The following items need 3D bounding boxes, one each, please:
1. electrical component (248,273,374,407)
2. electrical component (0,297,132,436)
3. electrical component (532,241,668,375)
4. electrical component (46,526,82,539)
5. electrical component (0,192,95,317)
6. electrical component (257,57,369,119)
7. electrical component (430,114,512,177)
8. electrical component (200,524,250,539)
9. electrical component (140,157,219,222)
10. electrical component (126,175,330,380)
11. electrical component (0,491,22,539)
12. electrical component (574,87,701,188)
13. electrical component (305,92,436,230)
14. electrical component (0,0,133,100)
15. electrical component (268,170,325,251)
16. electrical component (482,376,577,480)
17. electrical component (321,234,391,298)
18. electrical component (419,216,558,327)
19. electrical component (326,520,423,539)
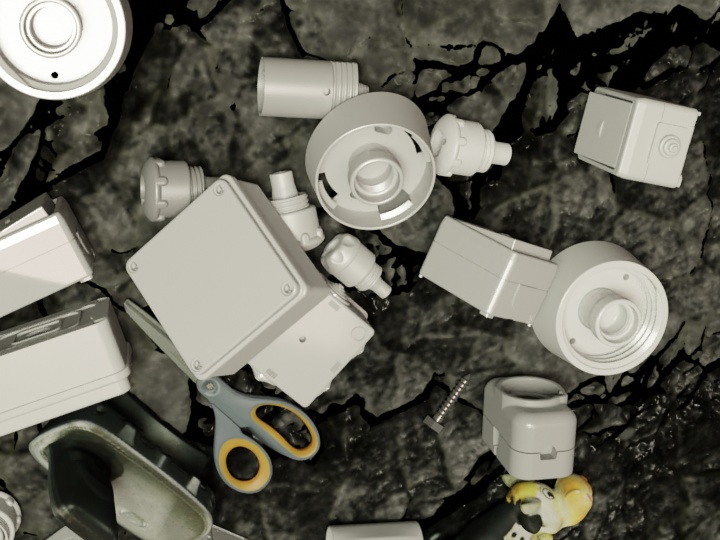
[{"bbox_3d":[-0.049,0.047,0.848,0.100,0.048,0.099,41,94,-19],"label":"electrical component"},{"bbox_3d":[-0.230,0.071,0.799,0.113,0.078,0.057,-19,106,-6],"label":"electrical component"},{"bbox_3d":[0.202,0.035,0.893,0.108,0.060,0.108,-3,106,-12],"label":"electrical component"},{"bbox_3d":[-0.219,0.254,0.864,0.054,0.059,0.095,-36,110,0],"label":"electrical component"},{"bbox_3d":[-0.249,-0.009,0.780,0.096,0.061,0.061,-25,110,-4],"label":"electrical component"},{"bbox_3d":[-0.034,-0.134,0.801,0.081,0.043,0.043,1,105,-13],"label":"electrical component"},{"bbox_3d":[0.087,-0.094,0.840,0.062,0.048,0.048,6,104,-21],"label":"electrical component"},{"bbox_3d":[-0.110,0.257,0.888,0.096,0.061,0.061,28,98,-18],"label":"electrical component"},{"bbox_3d":[-0.131,-0.060,0.802,0.062,0.048,0.048,-2,106,-20],"label":"electrical component"},{"bbox_3d":[-0.097,0.006,0.786,0.109,0.056,0.108,-40,75,16],"label":"electrical component"},{"bbox_3d":[-0.289,0.203,0.832,0.048,0.062,0.048,-3,106,-11],"label":"electrical component"},{"bbox_3d":[0.214,-0.104,0.836,0.061,0.096,0.061,9,104,-14],"label":"electrical component"},{"bbox_3d":[0.009,-0.081,0.807,0.099,0.064,0.099,-5,126,-7],"label":"electrical component"},{"bbox_3d":[-0.212,-0.169,0.743,0.108,0.060,0.108,-3,106,-11],"label":"electrical component"},{"bbox_3d":[-0.055,-0.044,0.823,0.048,0.048,0.062,-12,101,-9],"label":"electrical component"},{"bbox_3d":[0.138,0.125,0.886,0.054,0.095,0.059,-2,106,-12],"label":"electrical component"},{"bbox_3d":[0.000,0.000,0.852,0.061,0.035,0.035,41,94,-22],"label":"electrical component"},{"bbox_3d":[0.098,-0.006,0.845,0.062,0.096,0.061,13,104,-46],"label":"electrical component"},{"bbox_3d":[0.011,0.255,0.923,0.077,0.043,0.079,0,106,-13],"label":"electrical component"}]
